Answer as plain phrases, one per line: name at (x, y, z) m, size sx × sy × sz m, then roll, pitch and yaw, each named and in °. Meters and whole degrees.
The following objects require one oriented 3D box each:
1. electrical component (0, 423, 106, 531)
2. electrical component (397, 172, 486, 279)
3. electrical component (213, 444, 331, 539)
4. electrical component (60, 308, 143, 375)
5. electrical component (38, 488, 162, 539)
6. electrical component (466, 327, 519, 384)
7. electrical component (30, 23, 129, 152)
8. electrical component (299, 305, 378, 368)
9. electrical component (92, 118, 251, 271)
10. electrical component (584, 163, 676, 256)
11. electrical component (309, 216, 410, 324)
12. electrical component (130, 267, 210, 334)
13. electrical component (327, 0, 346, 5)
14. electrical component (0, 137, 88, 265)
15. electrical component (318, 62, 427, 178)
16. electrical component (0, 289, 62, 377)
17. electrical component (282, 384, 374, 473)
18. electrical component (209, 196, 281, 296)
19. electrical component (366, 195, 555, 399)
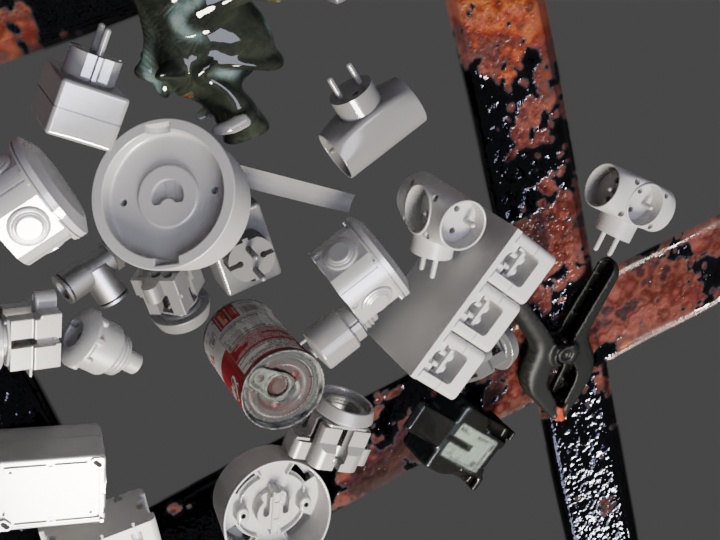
electrical component at (-0.249, 0.159, 0.839) m, size 0.096 × 0.061 × 0.061 m, roll -1°, pitch 113°, yaw -18°
electrical component at (0.063, -0.033, 0.896) m, size 0.044 × 0.077 × 0.079 m, roll 1°, pitch 112°, yaw -27°
electrical component at (-0.078, 0.206, 0.940) m, size 0.099 × 0.064 × 0.099 m, roll -11°, pitch 117°, yaw -22°
electrical component at (-0.196, 0.061, 0.829) m, size 0.062 × 0.048 × 0.048 m, roll 34°, pitch 94°, yaw -41°
electrical component at (-0.212, 0.231, 0.892) m, size 0.089 × 0.050 × 0.055 m, roll -18°, pitch 118°, yaw -19°
electrical component at (0.111, 0.075, 0.982) m, size 0.055 × 0.066 × 0.048 m, roll -25°, pitch 87°, yaw -31°
electrical component at (-0.186, -0.131, 0.734) m, size 0.047 × 0.066 × 0.076 m, roll 15°, pitch 105°, yaw -31°
electrical component at (-0.012, 0.050, 0.918) m, size 0.078 × 0.040 × 0.040 m, roll -38°, pitch 123°, yaw -7°
electrical component at (-0.131, -0.050, 0.779) m, size 0.108 × 0.108 × 0.060 m, roll -53°, pitch 166°, yaw 3°
electrical component at (0.243, -0.051, 0.999) m, size 0.077 × 0.044 × 0.079 m, roll 18°, pitch 103°, yaw -32°
electrical component at (0.000, 0.000, 0.879) m, size 0.051 × 0.080 × 0.080 m, roll -38°, pitch 124°, yaw -1°
electrical component at (-0.143, 0.015, 0.827) m, size 0.048 × 0.066 × 0.055 m, roll 0°, pitch 129°, yaw 18°
electrical component at (-0.025, -0.234, 0.771) m, size 0.061 × 0.062 × 0.096 m, roll -37°, pitch 123°, yaw -7°
electrical component at (-0.229, -0.047, 0.743) m, size 0.051 × 0.080 × 0.080 m, roll -34°, pitch 123°, yaw -3°
electrical component at (0.002, -0.125, 0.844) m, size 0.077 × 0.043 × 0.079 m, roll -38°, pitch 123°, yaw -7°
electrical component at (-0.254, 0.048, 0.793) m, size 0.055 × 0.048 × 0.066 m, roll -6°, pitch 115°, yaw -33°
electrical component at (-0.022, 0.138, 0.943) m, size 0.078 × 0.058 × 0.057 m, roll 12°, pitch 109°, yaw -30°
electrical component at (-0.089, -0.015, 0.828) m, size 0.047 × 0.077 × 0.065 m, roll -25°, pitch 121°, yaw -15°
electrical component at (0.088, 0.025, 0.927) m, size 0.062 × 0.089 × 0.150 m, roll 33°, pitch 95°, yaw -34°
